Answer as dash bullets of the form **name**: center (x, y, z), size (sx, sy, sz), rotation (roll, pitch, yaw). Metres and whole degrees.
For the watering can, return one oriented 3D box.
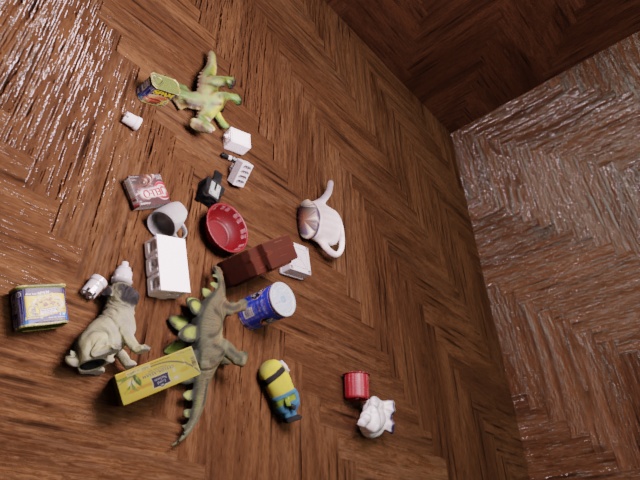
- **watering can**: center (0.006, -0.099, 1.970), size (0.223, 0.103, 0.354), rotation (19, 53, -46)

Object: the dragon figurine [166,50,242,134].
- **dragon figurine**: center (-0.405, -0.505, 1.720), size (0.243, 0.120, 0.417), rotation (2, 56, -45)

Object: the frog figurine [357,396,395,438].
- **frog figurine**: center (0.165, 0.585, 1.687), size (0.159, 0.136, 0.124), rotation (2, 20, -42)
